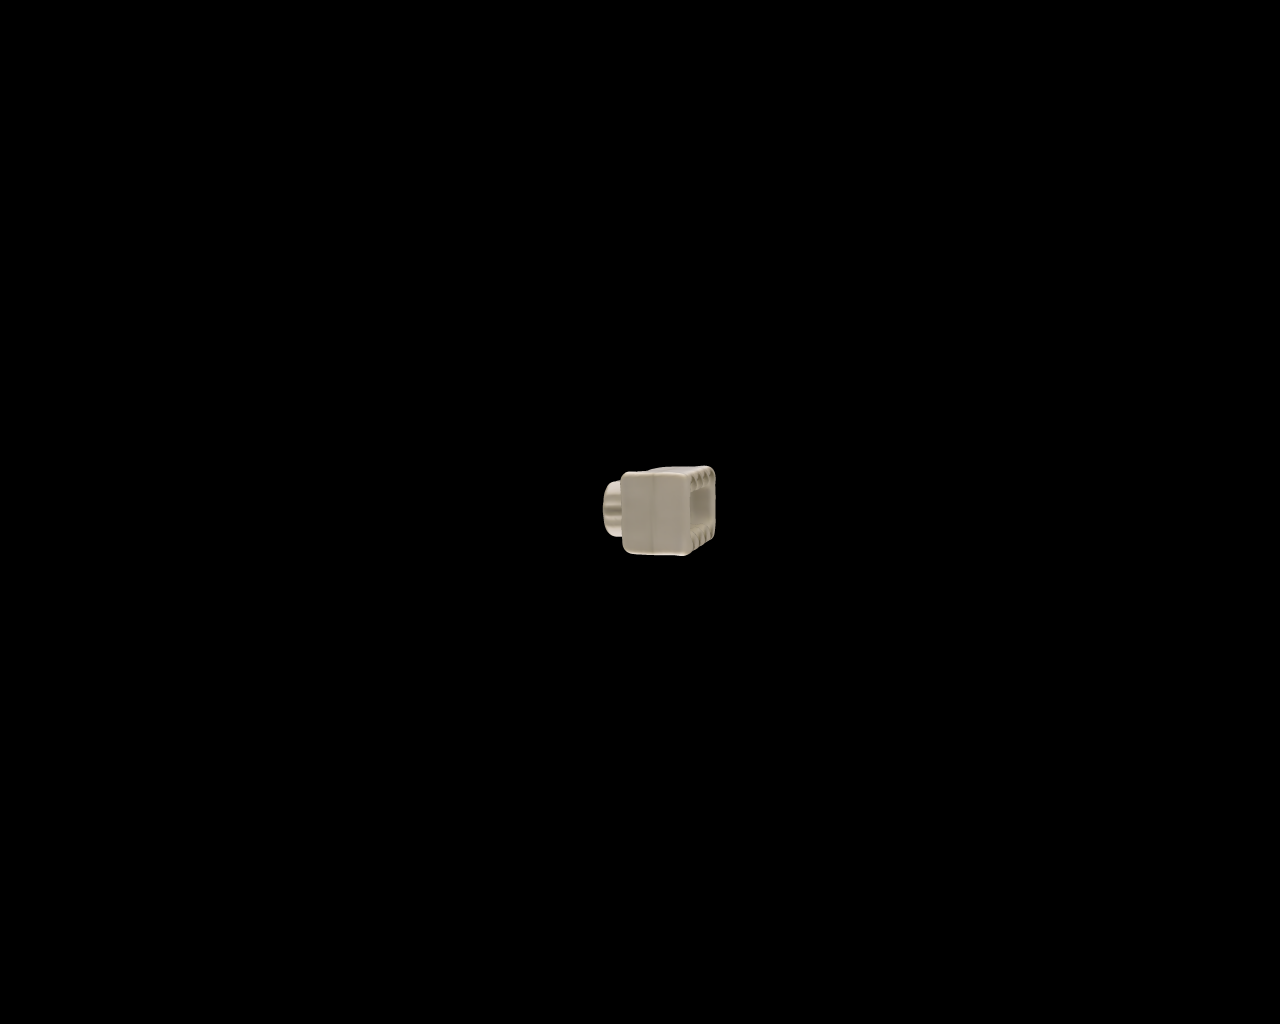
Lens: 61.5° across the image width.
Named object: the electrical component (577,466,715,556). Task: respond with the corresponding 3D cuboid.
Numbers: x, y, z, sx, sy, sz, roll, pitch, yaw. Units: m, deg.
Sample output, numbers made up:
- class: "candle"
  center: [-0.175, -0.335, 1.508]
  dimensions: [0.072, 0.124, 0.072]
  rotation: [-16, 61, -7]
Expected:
- class: "electrical component"
  center: [0.001, -0.003, 0.650]
  dimensions: [0.076, 0.047, 0.083]
  rotation: [1, 5, 15]
